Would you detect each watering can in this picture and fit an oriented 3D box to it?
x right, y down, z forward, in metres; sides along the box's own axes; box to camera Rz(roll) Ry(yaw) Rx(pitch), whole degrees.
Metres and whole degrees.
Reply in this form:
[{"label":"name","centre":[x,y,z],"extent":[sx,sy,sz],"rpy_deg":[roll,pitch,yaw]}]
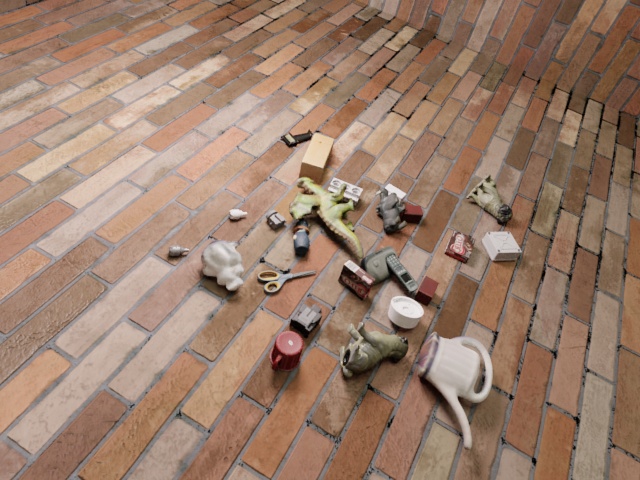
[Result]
[{"label":"watering can","centre":[0.387,0.409,1.503],"extent":[0.225,0.101,0.355],"rpy_deg":[24,46,9]}]

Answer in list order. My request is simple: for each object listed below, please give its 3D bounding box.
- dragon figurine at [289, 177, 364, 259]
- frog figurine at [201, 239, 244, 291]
[{"label":"dragon figurine","centre":[0.006,-0.094,1.865],"extent":[0.243,0.119,0.420],"rpy_deg":[-1,46,-15]},{"label":"frog figurine","centre":[-0.307,0.084,1.620],"extent":[0.137,0.120,0.163],"rpy_deg":[-19,57,11]}]
